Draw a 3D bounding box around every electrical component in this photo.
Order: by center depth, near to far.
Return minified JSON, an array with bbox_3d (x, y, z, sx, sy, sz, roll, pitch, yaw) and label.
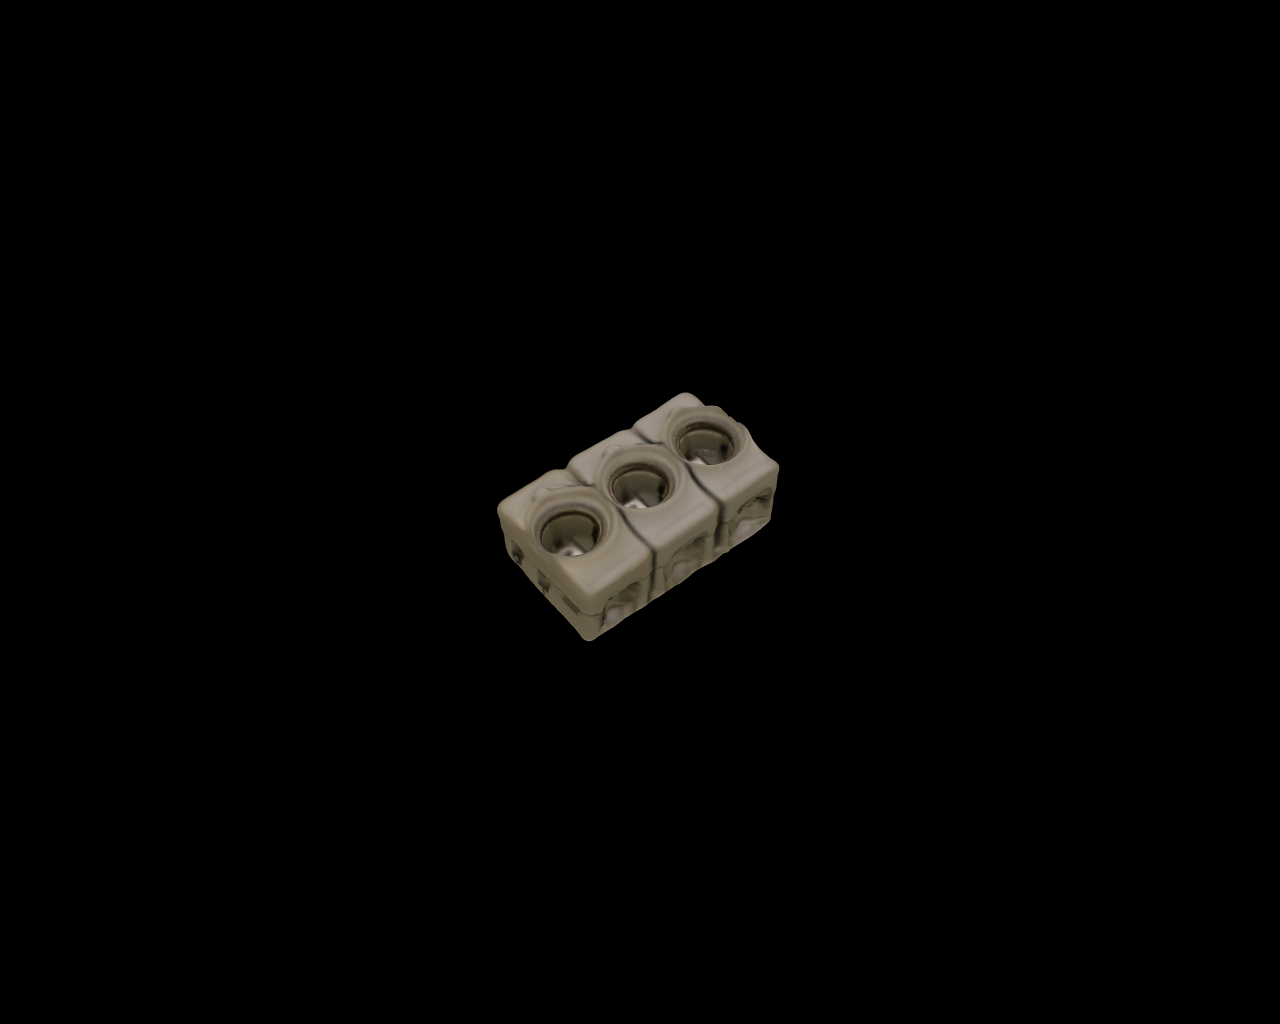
[{"bbox_3d":[0.001,-0.003,0.650,0.150,0.061,0.089,-33,58,-24],"label":"electrical component"}]
